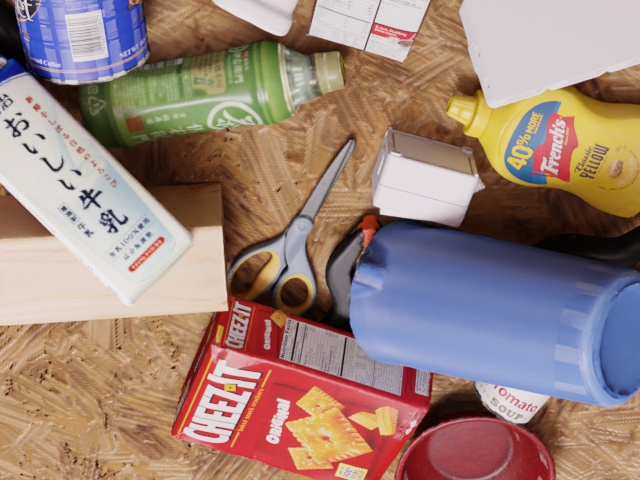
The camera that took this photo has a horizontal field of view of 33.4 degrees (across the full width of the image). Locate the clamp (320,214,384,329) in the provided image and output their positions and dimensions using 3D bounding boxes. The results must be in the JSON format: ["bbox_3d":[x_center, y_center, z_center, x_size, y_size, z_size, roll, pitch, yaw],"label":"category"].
[{"bbox_3d":[0.034,0.057,1.017,0.120,0.039,0.171,-8,119,2],"label":"clamp"}]

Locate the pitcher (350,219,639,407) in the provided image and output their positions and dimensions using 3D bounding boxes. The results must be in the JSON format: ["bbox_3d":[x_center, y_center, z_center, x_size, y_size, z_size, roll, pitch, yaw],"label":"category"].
[{"bbox_3d":[0.158,0.063,0.896,0.243,0.149,0.145,10,124,46],"label":"pitcher"}]

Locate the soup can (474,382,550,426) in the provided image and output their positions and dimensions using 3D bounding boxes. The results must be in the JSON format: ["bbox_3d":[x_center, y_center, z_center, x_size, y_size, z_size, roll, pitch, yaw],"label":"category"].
[{"bbox_3d":[0.203,0.120,1.026,0.068,0.068,0.102,29,116,-13],"label":"soup can"}]

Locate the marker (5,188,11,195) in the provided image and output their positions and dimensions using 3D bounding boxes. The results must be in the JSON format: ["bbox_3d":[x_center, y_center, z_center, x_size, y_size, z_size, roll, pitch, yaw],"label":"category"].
[{"bbox_3d":[-0.281,-0.048,0.982,0.020,0.020,0.121,0,118,2],"label":"marker"}]

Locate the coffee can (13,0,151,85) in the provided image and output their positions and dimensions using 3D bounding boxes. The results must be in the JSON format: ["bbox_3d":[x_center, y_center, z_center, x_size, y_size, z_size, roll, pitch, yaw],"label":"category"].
[{"bbox_3d":[-0.192,-0.207,0.836,0.103,0.103,0.140,-1,126,2],"label":"coffee can"}]

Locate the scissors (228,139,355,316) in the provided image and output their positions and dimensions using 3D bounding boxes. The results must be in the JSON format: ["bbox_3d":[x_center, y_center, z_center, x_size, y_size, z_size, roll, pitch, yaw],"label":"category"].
[{"bbox_3d":[-0.007,0.001,1.000,0.096,0.016,0.202,40,113,-19],"label":"scissors"}]

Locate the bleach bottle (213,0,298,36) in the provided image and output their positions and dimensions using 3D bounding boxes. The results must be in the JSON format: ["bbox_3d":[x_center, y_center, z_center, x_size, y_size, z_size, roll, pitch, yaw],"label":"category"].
[{"bbox_3d":[-0.003,-0.283,0.789,0.068,0.103,0.251,23,106,-23],"label":"bleach bottle"}]

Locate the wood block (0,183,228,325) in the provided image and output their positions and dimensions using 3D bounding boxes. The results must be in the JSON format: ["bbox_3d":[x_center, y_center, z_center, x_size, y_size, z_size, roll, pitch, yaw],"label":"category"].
[{"bbox_3d":[-0.188,0.012,0.959,0.206,0.091,0.090,-4,118,-4],"label":"wood block"}]

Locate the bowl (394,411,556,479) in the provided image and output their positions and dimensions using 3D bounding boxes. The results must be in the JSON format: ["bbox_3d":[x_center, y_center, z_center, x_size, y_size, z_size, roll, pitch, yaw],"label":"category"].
[{"bbox_3d":[0.156,0.230,1.092,0.162,0.055,0.162,1,118,2],"label":"bowl"}]

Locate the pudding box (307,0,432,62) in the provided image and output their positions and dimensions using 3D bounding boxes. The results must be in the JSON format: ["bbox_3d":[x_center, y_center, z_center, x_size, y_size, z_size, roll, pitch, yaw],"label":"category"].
[{"bbox_3d":[0.042,-0.195,0.848,0.090,0.039,0.114,16,153,-2],"label":"pudding box"}]

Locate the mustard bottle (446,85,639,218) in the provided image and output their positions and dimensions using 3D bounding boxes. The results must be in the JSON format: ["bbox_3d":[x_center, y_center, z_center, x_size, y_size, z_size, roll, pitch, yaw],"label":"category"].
[{"bbox_3d":[0.201,-0.089,0.920,0.191,0.058,0.096,17,123,-6],"label":"mustard bottle"}]

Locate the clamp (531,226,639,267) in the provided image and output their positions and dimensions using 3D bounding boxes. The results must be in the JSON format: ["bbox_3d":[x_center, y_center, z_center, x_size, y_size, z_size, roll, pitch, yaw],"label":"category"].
[{"bbox_3d":[0.269,0.033,0.980,0.210,0.036,0.164,-11,137,22],"label":"clamp"}]

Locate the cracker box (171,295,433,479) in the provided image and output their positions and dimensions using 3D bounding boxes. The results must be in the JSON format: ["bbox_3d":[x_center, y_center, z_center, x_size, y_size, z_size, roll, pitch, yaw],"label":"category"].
[{"bbox_3d":[-0.020,0.155,1.028,0.213,0.072,0.164,18,135,-9],"label":"cracker box"}]
